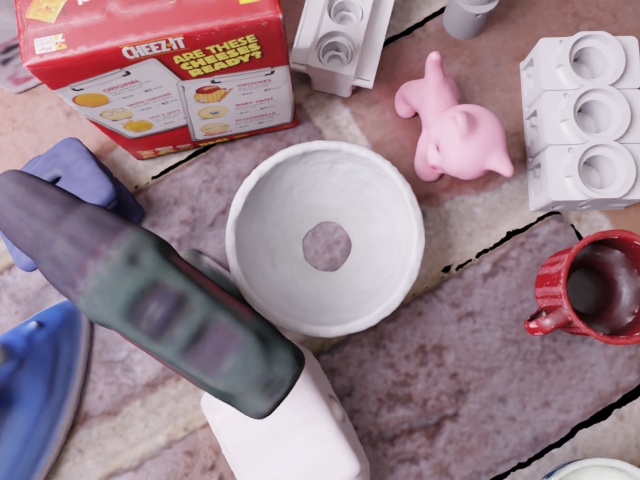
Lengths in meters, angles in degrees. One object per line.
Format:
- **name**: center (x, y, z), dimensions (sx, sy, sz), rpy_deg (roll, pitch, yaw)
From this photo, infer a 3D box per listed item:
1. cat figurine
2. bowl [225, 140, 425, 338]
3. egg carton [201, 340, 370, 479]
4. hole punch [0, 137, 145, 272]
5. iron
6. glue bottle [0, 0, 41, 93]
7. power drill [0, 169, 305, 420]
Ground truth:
- **cat figurine**: center (0.116, -0.102, 0.498), dimensions (0.067, 0.118, 0.128), rpy_deg (-18, 82, -2)
- **bowl**: center (0.005, 0.002, 0.506), dimensions (0.167, 0.075, 0.167), rpy_deg (0, 82, 0)
- **egg carton**: center (-0.027, 0.167, 0.487), dimensions (0.107, 0.069, 0.150), rpy_deg (-30, 83, -3)
- **hole punch**: center (-0.231, -0.030, 0.504), dimensions (0.109, 0.091, 0.101), rpy_deg (-43, 84, -5)
- **iron**: center (-0.284, 0.154, 0.454), dimensions (0.118, 0.141, 0.258), rpy_deg (28, 83, 4)
- **glue bottle**: center (-0.279, -0.183, 0.483), dimensions (0.078, 0.173, 0.037), rpy_deg (-34, 83, -4)
- **power drill**: center (-0.113, 0.043, 0.434), dimensions (0.229, 0.208, 0.076), rpy_deg (35, 84, 5)
